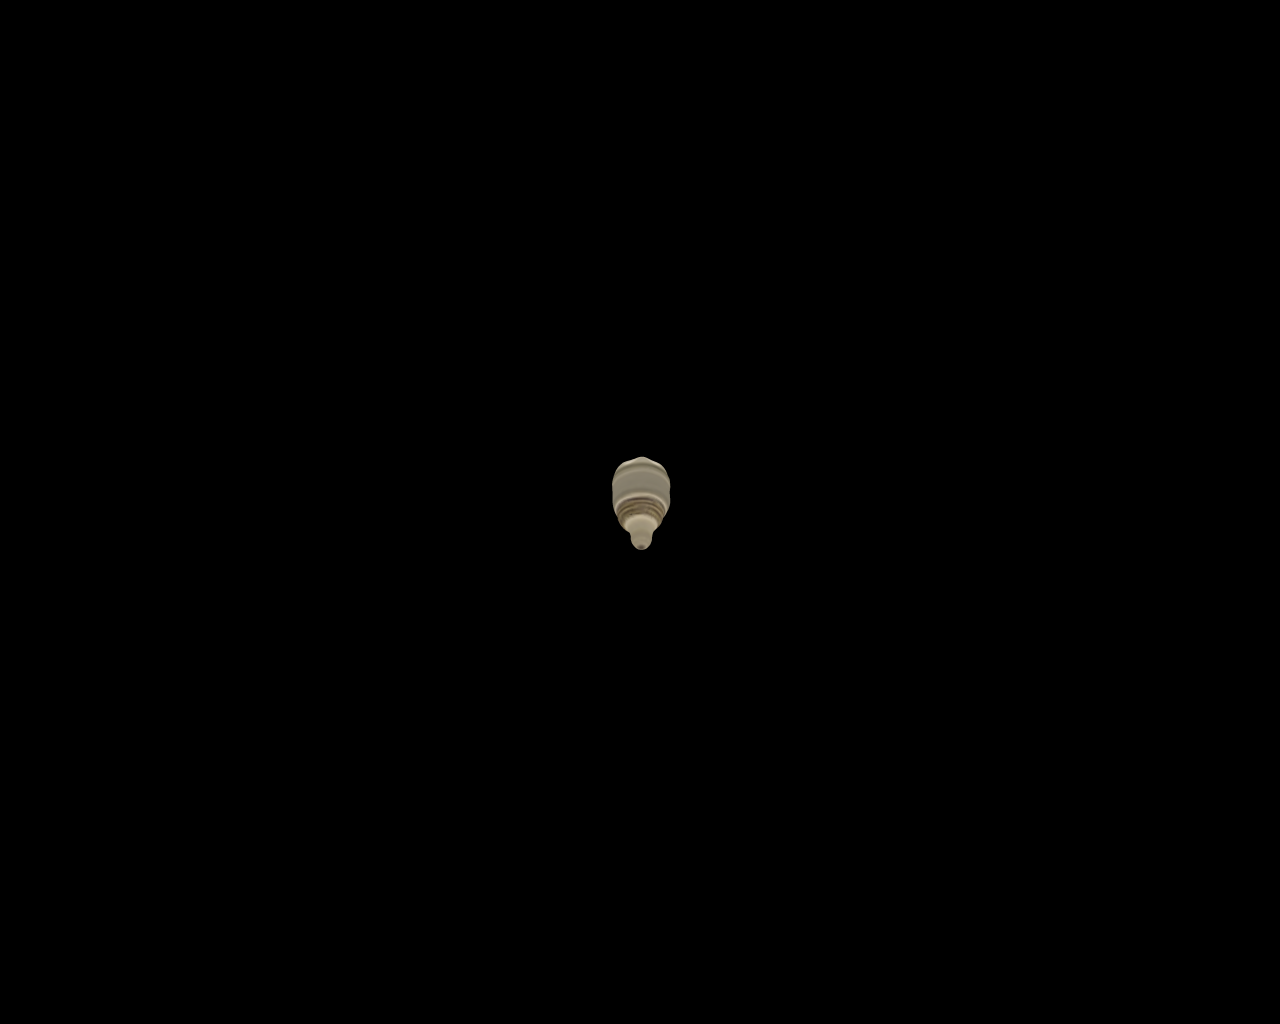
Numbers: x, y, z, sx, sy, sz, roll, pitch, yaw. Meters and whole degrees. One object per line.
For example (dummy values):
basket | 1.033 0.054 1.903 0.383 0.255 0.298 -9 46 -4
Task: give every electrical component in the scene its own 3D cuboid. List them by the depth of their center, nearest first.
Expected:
electrical component | 0.001 -0.003 0.650 0.035 0.061 0.035 0 -39 0
